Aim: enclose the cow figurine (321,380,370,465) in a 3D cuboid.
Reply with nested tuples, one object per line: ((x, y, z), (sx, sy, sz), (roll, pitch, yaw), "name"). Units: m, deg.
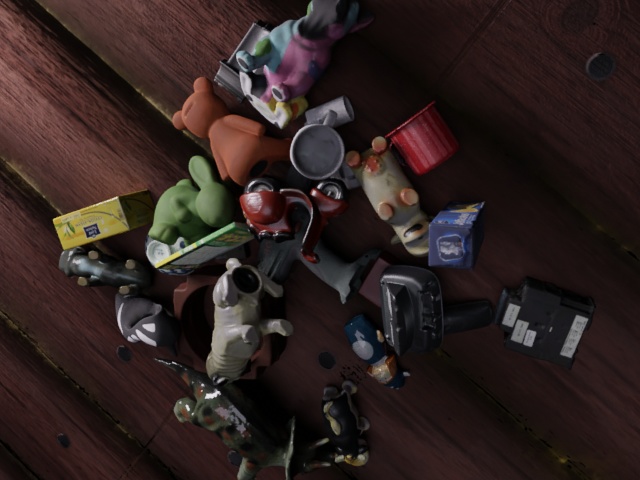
((0.050, 0.355, 0.992), (0.068, 0.098, 0.167), (-16, 98, 15), "cow figurine")

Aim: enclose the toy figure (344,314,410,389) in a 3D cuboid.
((0.099, 0.207, 0.961), (0.154, 0.058, 0.064), (57, 152, -3), "toy figure")

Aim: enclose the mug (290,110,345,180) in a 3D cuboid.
((-0.007, -0.153, 0.849), (0.081, 0.107, 0.109), (16, 97, -13), "mug")

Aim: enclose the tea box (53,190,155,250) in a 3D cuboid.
((-0.418, -0.040, 1.052), (0.170, 0.098, 0.068), (-16, 98, 23), "tea box")

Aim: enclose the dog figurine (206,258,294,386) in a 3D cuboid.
((-0.155, 0.144, 0.925), (0.190, 0.121, 0.172), (-41, 54, 40), "dog figurine")

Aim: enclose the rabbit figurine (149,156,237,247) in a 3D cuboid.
((-0.201, -0.060, 0.955), (0.170, 0.121, 0.159), (-6, 66, 44), "rabbit figurine")

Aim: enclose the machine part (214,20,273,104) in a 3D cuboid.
((-0.124, -0.309, 0.915), (0.084, 0.039, 0.139), (44, 114, 9), "machine part")

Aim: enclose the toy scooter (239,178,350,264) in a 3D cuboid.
((-0.045, -0.030, 0.860), (0.184, 0.075, 0.135), (1, 81, 14), "toy scooter")

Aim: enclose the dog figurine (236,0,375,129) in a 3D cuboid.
((-0.017, -0.299, 0.852), (0.108, 0.191, 0.219), (44, 79, 7), "dog figurine")

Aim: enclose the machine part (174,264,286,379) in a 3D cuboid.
((-0.168, 0.151, 1.021), (0.202, 0.087, 0.200), (3, 105, 17), "machine part")

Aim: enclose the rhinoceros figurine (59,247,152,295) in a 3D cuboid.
((-0.434, 0.057, 1.081), (0.190, 0.112, 0.073), (12, 91, 3), "rhinoceros figurine")

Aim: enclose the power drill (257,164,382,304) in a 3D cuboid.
((-0.002, -0.003, 0.923), (0.207, 0.086, 0.232), (29, 104, 9), "power drill")

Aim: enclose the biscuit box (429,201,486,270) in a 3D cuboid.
((0.205, -0.012, 0.788), (0.059, 0.202, 0.062), (3, 104, 20), "biscuit box")

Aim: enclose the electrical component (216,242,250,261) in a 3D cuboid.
((-0.158, 0.009, 1.015), (0.094, 0.021, 0.063), (-7, 102, 19), "electrical component")

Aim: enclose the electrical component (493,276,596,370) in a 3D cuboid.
((0.349, 0.126, 0.853), (0.134, 0.058, 0.114), (20, 107, 14), "electrical component")

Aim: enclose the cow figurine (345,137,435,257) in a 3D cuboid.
((0.121, -0.058, 0.853), (0.085, 0.127, 0.195), (-33, 81, 9), "cow figurine")

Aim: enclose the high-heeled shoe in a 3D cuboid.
((-0.347, 0.134, 1.027), (0.249, 0.086, 0.145), (30, 146, 32), "high-heeled shoe")

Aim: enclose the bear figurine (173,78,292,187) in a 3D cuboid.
((-0.153, -0.179, 0.932), (0.196, 0.132, 0.120), (46, 112, 23), "bear figurine")

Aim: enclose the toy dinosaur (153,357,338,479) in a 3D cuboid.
((-0.153, 0.339, 1.014), (0.405, 0.131, 0.192), (40, 133, -2), "toy dinosaur")

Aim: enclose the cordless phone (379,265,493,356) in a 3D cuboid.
((0.194, 0.104, 0.868), (0.184, 0.089, 0.146), (-10, 111, -6), "cordless phone")
